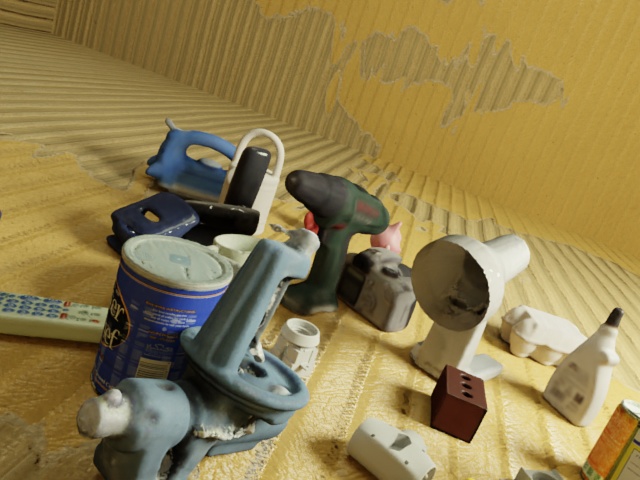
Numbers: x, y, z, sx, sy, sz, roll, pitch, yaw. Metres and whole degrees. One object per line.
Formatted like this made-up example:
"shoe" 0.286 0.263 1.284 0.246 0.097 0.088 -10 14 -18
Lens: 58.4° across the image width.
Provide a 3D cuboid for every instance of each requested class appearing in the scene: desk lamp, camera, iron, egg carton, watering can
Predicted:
"desk lamp" 0.204 0.090 0.791 0.117 0.213 0.204 32 21 36
"camera" 0.115 0.071 0.946 0.137 0.101 0.142 3 24 -44
"iron" -0.222 -0.154 1.192 0.259 0.141 0.118 14 18 -20
"egg carton" 0.394 0.172 1.000 0.150 0.069 0.107 18 17 -7
"watering can" -0.128 -0.113 1.080 0.101 0.194 0.172 16 17 -13

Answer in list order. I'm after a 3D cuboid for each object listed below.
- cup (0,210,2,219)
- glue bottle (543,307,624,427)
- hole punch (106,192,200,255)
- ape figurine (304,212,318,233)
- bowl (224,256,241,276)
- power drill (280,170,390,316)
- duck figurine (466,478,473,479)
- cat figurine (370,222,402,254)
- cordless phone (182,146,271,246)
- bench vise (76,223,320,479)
"cup" -0.380 0.009 0.588 0.117 0.095 0.092 33 21 36
"glue bottle" 0.384 0.173 0.809 0.037 0.173 0.078 11 19 -28
"hole punch" -0.243 -0.018 0.833 0.108 0.091 0.101 32 21 35
"ape figurine" 0.012 -0.049 1.215 0.077 0.092 0.076 31 20 32
"bowl" -0.155 0.070 0.687 0.167 0.075 0.167 18 17 -5
"power drill" 0.008 0.003 0.849 0.075 0.208 0.230 32 21 35
"duck figurine" 0.117 0.234 0.466 0.078 0.086 0.104 3 23 -43
"cat figurine" 0.121 0.017 1.090 0.067 0.118 0.128 21 17 3
"cordless phone" -0.162 -0.076 0.943 0.148 0.185 0.093 6 22 -39
"bench vise" -0.070 0.098 0.447 0.121 0.220 0.208 25 17 15
